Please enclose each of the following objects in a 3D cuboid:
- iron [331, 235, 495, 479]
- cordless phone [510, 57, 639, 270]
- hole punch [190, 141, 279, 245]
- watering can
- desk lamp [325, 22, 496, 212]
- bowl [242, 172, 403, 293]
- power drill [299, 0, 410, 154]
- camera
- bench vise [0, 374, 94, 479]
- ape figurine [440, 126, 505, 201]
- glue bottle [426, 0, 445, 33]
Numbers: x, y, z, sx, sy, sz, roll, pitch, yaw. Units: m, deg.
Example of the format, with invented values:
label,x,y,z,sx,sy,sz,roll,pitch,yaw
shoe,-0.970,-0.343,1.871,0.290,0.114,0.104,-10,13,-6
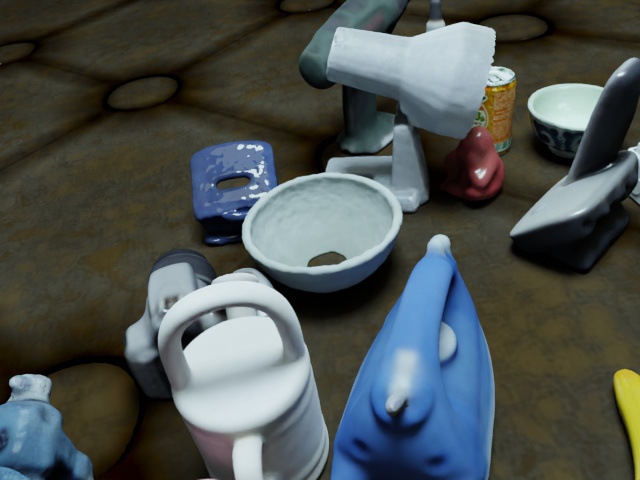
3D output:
label,x,y,z,sx,sy,sz,roll,pitch,yaw
iron,0.084,0.078,0.458,0.118,0.142,0.258,6,42,17
cordless phone,0.265,-0.078,0.574,0.093,0.185,0.148,25,50,34
hole punch,-0.098,-0.059,0.694,0.108,0.091,0.101,-10,40,-1
watering can,-0.058,0.098,0.419,0.101,0.194,0.172,-26,43,-19
desk lamp,0.091,-0.141,0.659,0.203,0.214,0.118,0,41,11
bowl,0.006,0.002,0.614,0.167,0.075,0.167,-5,40,5
power drill,0.066,-0.235,0.780,0.075,0.209,0.230,23,49,32
camera,-0.114,0.059,0.549,0.143,0.101,0.136,-16,40,-8
bench vise,-0.233,0.163,0.355,0.121,0.220,0.207,-19,41,-12
ape figurine,0.183,-0.093,0.681,0.076,0.092,0.077,-6,40,4
glue bottle,0.164,-0.251,0.809,0.077,0.173,0.037,28,52,36
